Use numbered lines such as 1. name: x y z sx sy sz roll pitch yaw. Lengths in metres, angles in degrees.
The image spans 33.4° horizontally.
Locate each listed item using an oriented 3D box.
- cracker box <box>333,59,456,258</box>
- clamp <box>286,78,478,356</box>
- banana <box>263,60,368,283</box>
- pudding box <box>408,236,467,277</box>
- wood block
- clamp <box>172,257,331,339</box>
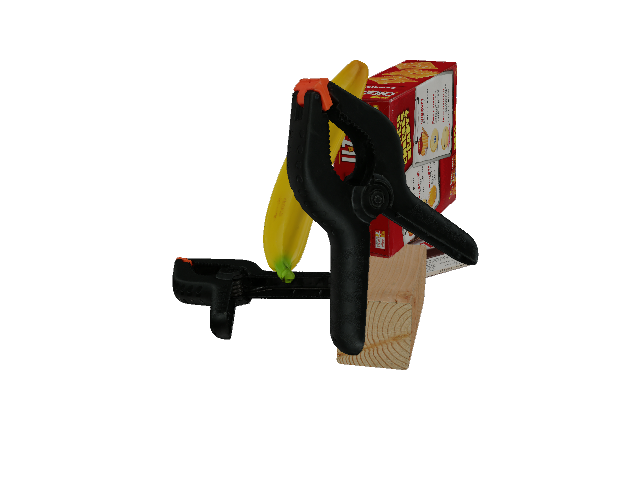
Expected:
1. cracker box: 0.082 -0.095 1.140 0.072 0.164 0.213 7 21 24
2. clamp: 0.022 -0.016 0.663 0.120 0.171 0.039 -46 23 -26
3. banana: -0.007 -0.051 0.859 0.037 0.197 0.070 28 -20 -31
4. pudding box: 0.154 0.020 1.594 0.113 0.039 0.090 -17 26 -20
5. wood block: 0.082 0.079 1.376 0.091 0.090 0.206 4 20 9
6. clamp: -0.089 0.049 1.044 0.210 0.036 0.164 10 20 44
